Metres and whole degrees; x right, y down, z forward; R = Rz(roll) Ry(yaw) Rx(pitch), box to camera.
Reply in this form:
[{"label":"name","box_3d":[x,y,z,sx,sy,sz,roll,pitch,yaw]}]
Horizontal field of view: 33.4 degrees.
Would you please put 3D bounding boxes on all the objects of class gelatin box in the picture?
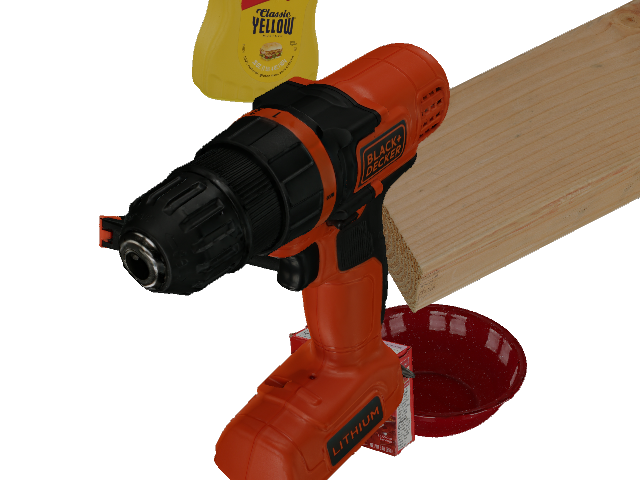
[{"label":"gelatin box","box_3d":[0.021,0.103,0.746,0.089,0.073,0.030,11,23,35]}]

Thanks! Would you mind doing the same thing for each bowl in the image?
[{"label":"bowl","box_3d":[0.097,0.122,0.935,0.162,0.055,0.162,0,32,0]}]

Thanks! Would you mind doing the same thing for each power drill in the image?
[{"label":"power drill","box_3d":[-0.010,0.024,0.461,0.057,0.188,0.184,26,41,29]}]

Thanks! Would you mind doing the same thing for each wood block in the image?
[{"label":"wood block","box_3d":[0.126,-0.051,0.635,0.206,0.091,0.090,-27,-18,-7]}]

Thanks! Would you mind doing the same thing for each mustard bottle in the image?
[{"label":"mustard bottle","box_3d":[-0.040,-0.200,0.792,0.096,0.192,0.058,-4,29,-23]}]

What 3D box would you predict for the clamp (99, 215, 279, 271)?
[{"label":"clamp","box_3d":[-0.083,0.000,0.900,0.210,0.036,0.164,1,13,-6]}]
